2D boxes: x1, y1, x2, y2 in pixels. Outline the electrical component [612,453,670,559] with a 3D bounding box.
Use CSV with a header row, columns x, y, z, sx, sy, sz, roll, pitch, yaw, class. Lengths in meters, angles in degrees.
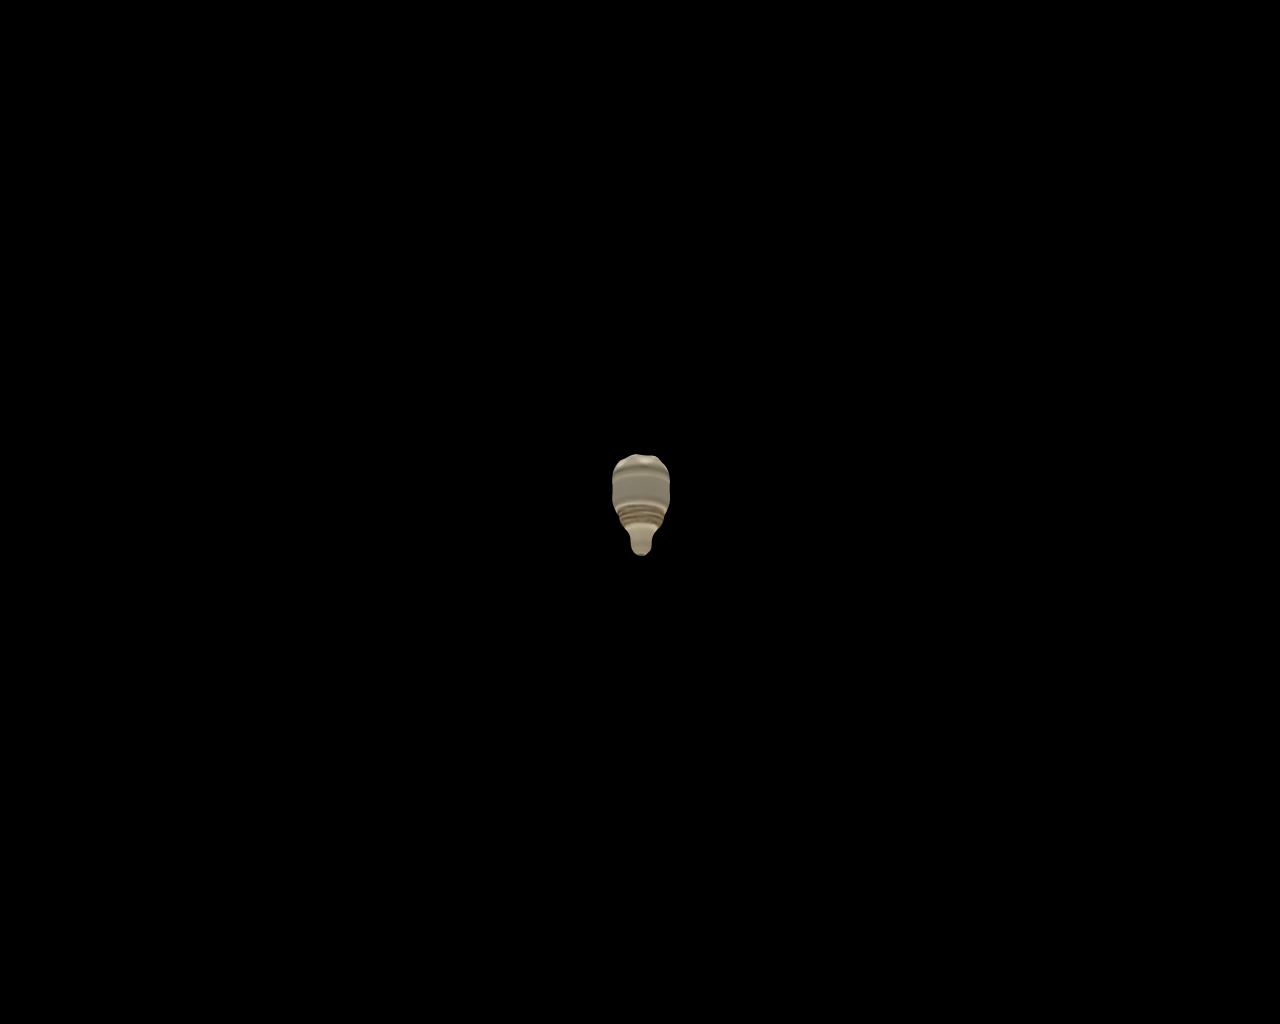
x,y,z,sx,sy,sz,roll,pitch,yaw,class
0.001,-0.003,0.650,0.035,0.061,0.035,0,-19,0,electrical component
